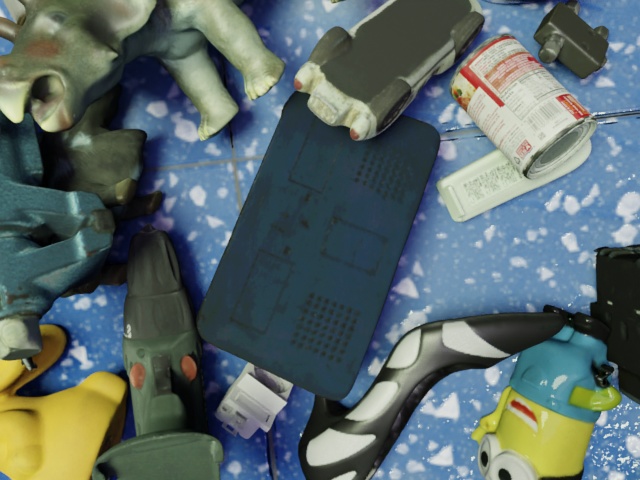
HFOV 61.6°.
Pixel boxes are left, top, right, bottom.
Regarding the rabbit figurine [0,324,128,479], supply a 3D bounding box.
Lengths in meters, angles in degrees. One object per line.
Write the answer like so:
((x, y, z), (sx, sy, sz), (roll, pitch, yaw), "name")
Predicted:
((-0.259, 0.154, 0.444), (0.173, 0.122, 0.162), (10, 89, 0), "rabbit figurine")

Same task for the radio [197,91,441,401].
((-0.001, -0.001, 0.441), (0.131, 0.073, 0.229), (21, 80, -2), "radio")

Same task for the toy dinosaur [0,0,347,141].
((-0.072, -0.220, 0.399), (0.192, 0.131, 0.405), (43, 75, -21), "toy dinosaur")

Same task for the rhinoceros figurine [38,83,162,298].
((-0.200, -0.044, 0.459), (0.112, 0.073, 0.190), (18, 96, 9), "rhinoceros figurine")

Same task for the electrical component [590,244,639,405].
((0.282, 0.073, 0.451), (0.058, 0.115, 0.134), (-4, 92, 1), "electrical component")

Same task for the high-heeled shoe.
((0.094, 0.147, 0.458), (0.249, 0.086, 0.145), (-15, 75, 17), "high-heeled shoe")

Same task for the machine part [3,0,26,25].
((-0.247, -0.257, 0.436), (0.079, 0.079, 0.243), (-27, 95, 1), "machine part")

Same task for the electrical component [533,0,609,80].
((0.216, -0.168, 0.457), (0.063, 0.021, 0.094), (39, 55, -3), "electrical component")

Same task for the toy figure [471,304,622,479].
((0.205, 0.152, 0.473), (0.089, 0.082, 0.180), (22, 91, 0), "toy figure")

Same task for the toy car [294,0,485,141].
((0.061, -0.148, 0.421), (0.073, 0.056, 0.202), (42, 61, 5), "toy car")

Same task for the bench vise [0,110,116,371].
((-0.268, -0.017, 0.338), (0.240, 0.129, 0.223), (-7, 78, -37), "bench vise")

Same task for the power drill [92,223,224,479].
((-0.120, 0.119, 0.402), (0.086, 0.207, 0.231), (-8, 106, -20), "power drill")
